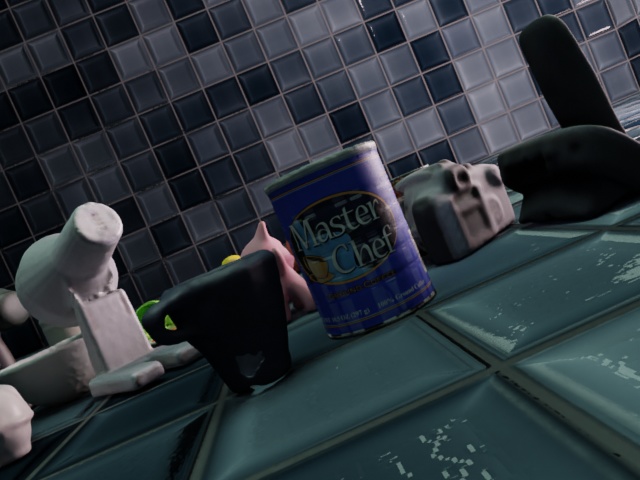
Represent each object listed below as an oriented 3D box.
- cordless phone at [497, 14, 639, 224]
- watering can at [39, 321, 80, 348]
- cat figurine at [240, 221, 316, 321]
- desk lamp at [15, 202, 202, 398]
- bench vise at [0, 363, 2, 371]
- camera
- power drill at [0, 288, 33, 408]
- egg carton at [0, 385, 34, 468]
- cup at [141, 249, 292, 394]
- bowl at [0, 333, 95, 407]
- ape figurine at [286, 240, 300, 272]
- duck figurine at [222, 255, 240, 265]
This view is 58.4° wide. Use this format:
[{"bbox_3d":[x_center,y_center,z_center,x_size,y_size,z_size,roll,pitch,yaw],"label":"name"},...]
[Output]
[{"bbox_3d":[0.228,-0.116,0.564,0.094,0.185,0.147,-24,4,-20],"label":"cordless phone"},{"bbox_3d":[-0.454,0.143,1.031,0.172,0.194,0.101,-21,4,27],"label":"watering can"},{"bbox_3d":[-0.056,0.035,0.689,0.067,0.118,0.127,-24,3,-14],"label":"cat figurine"},{"bbox_3d":[-0.262,0.071,0.691,0.202,0.213,0.118,-20,5,44],"label":"desk lamp"},{"bbox_3d":[-0.479,0.161,0.682,0.207,0.220,0.121,-24,4,-9],"label":"bench vise"},{"bbox_3d":[0.127,-0.032,0.661,0.143,0.101,0.136,-26,5,-43],"label":"camera"},{"bbox_3d":[-0.511,0.171,0.853,0.229,0.208,0.076,-22,4,20],"label":"power drill"},{"bbox_3d":[-0.342,0.192,0.562,0.107,0.069,0.150,-26,4,-39],"label":"egg carton"},{"bbox_3d":[-0.068,0.069,0.422,0.091,0.095,0.118,-21,4,38],"label":"cup"},{"bbox_3d":[-0.338,0.175,0.770,0.167,0.075,0.167,-23,3,2],"label":"bowl"},{"bbox_3d":[-0.040,0.014,1.157,0.076,0.092,0.078,-23,3,2],"label":"ape figurine"},{"bbox_3d":[-0.160,0.072,1.092,0.104,0.086,0.078,-21,4,33],"label":"duck figurine"}]
